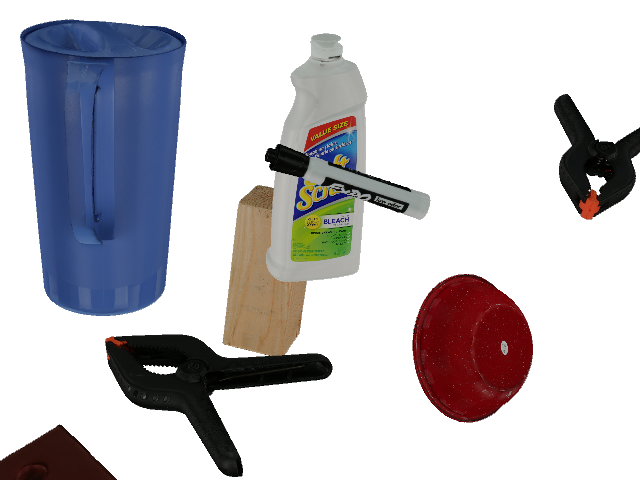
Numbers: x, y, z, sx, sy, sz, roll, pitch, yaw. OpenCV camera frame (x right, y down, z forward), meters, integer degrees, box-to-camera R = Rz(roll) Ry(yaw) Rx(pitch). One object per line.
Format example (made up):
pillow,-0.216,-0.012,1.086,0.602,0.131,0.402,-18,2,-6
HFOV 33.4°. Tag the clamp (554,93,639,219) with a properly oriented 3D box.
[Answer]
clamp,0.290,-0.094,1.139,0.120,0.039,0.171,18,47,19

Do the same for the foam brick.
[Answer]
foam brick,-0.114,0.133,0.482,0.052,0.051,0.078,-31,44,-31

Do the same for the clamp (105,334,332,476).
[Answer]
clamp,-0.105,0.126,0.979,0.210,0.036,0.164,20,37,31

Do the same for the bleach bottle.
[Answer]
bleach bottle,-0.005,-0.084,1.086,0.102,0.251,0.068,-5,27,-12

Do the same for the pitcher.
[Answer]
pitcher,-0.186,-0.058,0.907,0.145,0.243,0.148,24,30,38

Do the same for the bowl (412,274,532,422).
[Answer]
bowl,0.176,0.115,1.143,0.161,0.162,0.055,0,-5,-36

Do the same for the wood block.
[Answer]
wood block,-0.069,0.041,1.449,0.090,0.206,0.090,12,22,10

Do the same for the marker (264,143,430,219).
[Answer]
marker,0.019,-0.041,0.735,0.121,0.020,0.020,18,-6,-18
